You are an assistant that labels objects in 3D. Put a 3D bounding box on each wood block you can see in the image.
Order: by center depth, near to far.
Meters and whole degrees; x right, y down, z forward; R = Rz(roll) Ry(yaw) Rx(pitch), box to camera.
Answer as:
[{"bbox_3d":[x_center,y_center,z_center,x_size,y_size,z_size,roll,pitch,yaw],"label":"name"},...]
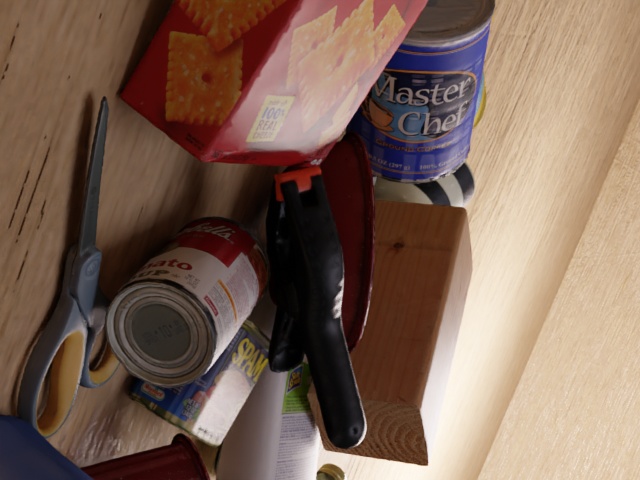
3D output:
[{"bbox_3d":[0.065,0.073,0.893,0.090,0.091,0.206,76,26,-47],"label":"wood block"}]

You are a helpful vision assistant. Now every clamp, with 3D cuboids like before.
[{"bbox_3d":[-0.012,0.035,0.675,0.039,0.120,0.171,-12,106,-27],"label":"clamp"}]

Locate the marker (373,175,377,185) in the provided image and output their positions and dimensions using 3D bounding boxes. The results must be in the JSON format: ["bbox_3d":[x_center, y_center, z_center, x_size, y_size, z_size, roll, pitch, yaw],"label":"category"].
[{"bbox_3d":[0.046,-0.075,0.933,0.020,0.020,0.121,-34,143,-57],"label":"marker"}]

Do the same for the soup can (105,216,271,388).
[{"bbox_3d":[-0.076,0.035,0.629,0.102,0.068,0.068,-55,162,-64],"label":"soup can"}]

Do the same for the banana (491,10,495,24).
[{"bbox_3d":[0.138,-0.266,0.892,0.198,0.037,0.069,90,-8,-59],"label":"banana"}]

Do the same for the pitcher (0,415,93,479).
[{"bbox_3d":[-0.103,0.205,0.519,0.149,0.243,0.145,-12,127,-60],"label":"pitcher"}]

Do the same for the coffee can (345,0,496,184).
[{"bbox_3d":[0.072,-0.128,0.808,0.102,0.103,0.140,-52,157,-36],"label":"coffee can"}]

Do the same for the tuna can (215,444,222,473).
[{"bbox_3d":[-0.055,0.179,0.943,0.086,0.034,0.086,-52,157,-33],"label":"tuna can"}]

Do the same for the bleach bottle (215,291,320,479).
[{"bbox_3d":[-0.033,0.139,0.858,0.102,0.068,0.251,9,90,-63],"label":"bleach bottle"}]

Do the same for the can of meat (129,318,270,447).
[{"bbox_3d":[-0.080,0.091,0.736,0.084,0.057,0.102,-60,160,-12],"label":"can of meat"}]

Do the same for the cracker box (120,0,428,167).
[{"bbox_3d":[0.005,-0.143,0.593,0.214,0.072,0.164,-56,163,14],"label":"cracker box"}]

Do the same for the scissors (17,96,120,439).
[{"bbox_3d":[-0.123,0.017,0.595,0.096,0.016,0.202,-17,128,-68],"label":"scissors"}]

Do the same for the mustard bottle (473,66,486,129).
[{"bbox_3d":[0.119,-0.142,0.986,0.191,0.058,0.096,45,61,-70],"label":"mustard bottle"}]

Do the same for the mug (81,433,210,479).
[{"bbox_3d":[-0.112,0.187,0.662,0.081,0.093,0.117,-10,88,-24],"label":"mug"}]

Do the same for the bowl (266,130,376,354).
[{"bbox_3d":[-0.005,0.001,0.763,0.162,0.055,0.162,-178,-90,-79],"label":"bowl"}]
